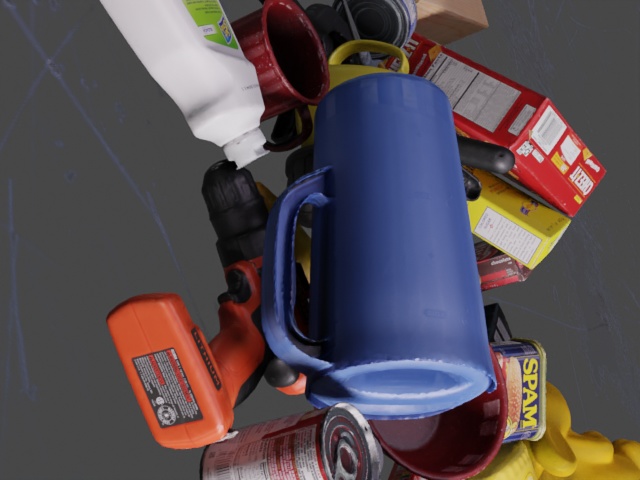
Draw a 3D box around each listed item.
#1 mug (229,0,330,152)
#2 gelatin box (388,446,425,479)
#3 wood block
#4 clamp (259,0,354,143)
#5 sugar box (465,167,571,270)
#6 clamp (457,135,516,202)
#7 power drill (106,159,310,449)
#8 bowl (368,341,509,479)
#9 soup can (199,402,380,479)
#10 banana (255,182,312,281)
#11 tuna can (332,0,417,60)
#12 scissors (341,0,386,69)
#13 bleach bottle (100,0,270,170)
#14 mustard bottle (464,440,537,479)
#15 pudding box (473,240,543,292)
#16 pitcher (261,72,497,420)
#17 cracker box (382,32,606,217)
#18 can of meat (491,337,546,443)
[{"bbox_3d":[-0.046,-0.126,0.855,0.093,0.082,0.117,-36,104,-61],"label":"mug"},{"bbox_3d":[0.095,0.229,0.938,0.089,0.030,0.073,61,30,-17],"label":"gelatin box"},{"bbox_3d":[0.103,-0.278,1.200,0.205,0.090,0.091,-6,79,-61],"label":"wood block"},{"bbox_3d":[-0.008,-0.164,0.991,0.209,0.036,0.164,-3,85,-64],"label":"clamp"},{"bbox_3d":[0.166,-0.042,1.109,0.176,0.048,0.093,35,25,15],"label":"sugar box"},{"bbox_3d":[0.098,-0.091,0.993,0.171,0.120,0.039,26,70,-11],"label":"clamp"},{"bbox_3d":[-0.067,0.045,0.739,0.187,0.057,0.184,-34,103,-61],"label":"power drill"},{"bbox_3d":[0.083,0.132,0.916,0.161,0.055,0.162,14,61,-27],"label":"bowl"},{"bbox_3d":[-0.021,0.152,0.708,0.068,0.102,0.068,38,43,-45],"label":"soup can"},{"bbox_3d":[-0.001,0.018,0.894,0.197,0.037,0.069,32,41,-48],"label":"banana"},{"bbox_3d":[0.054,-0.226,1.086,0.086,0.086,0.033,59,32,-21],"label":"tuna can"},{"bbox_3d":[0.039,-0.156,1.026,0.201,0.016,0.096,36,58,-71],"label":"scissors"},{"bbox_3d":[-0.111,-0.165,0.753,0.251,0.068,0.102,62,27,-3],"label":"bleach bottle"},{"bbox_3d":[0.204,0.303,1.055,0.096,0.058,0.191,-26,96,-61],"label":"mustard bottle"},{"bbox_3d":[0.190,0.024,1.167,0.113,0.090,0.039,-29,101,-62],"label":"pudding box"},{"bbox_3d":[0.043,0.000,0.780,0.149,0.145,0.243,58,26,-61],"label":"pitcher"},{"bbox_3d":[0.179,-0.125,1.138,0.214,0.072,0.164,37,1,42],"label":"cracker box"},{"bbox_3d":[0.173,0.150,1.051,0.083,0.058,0.102,-1,92,-34],"label":"can of meat"}]
